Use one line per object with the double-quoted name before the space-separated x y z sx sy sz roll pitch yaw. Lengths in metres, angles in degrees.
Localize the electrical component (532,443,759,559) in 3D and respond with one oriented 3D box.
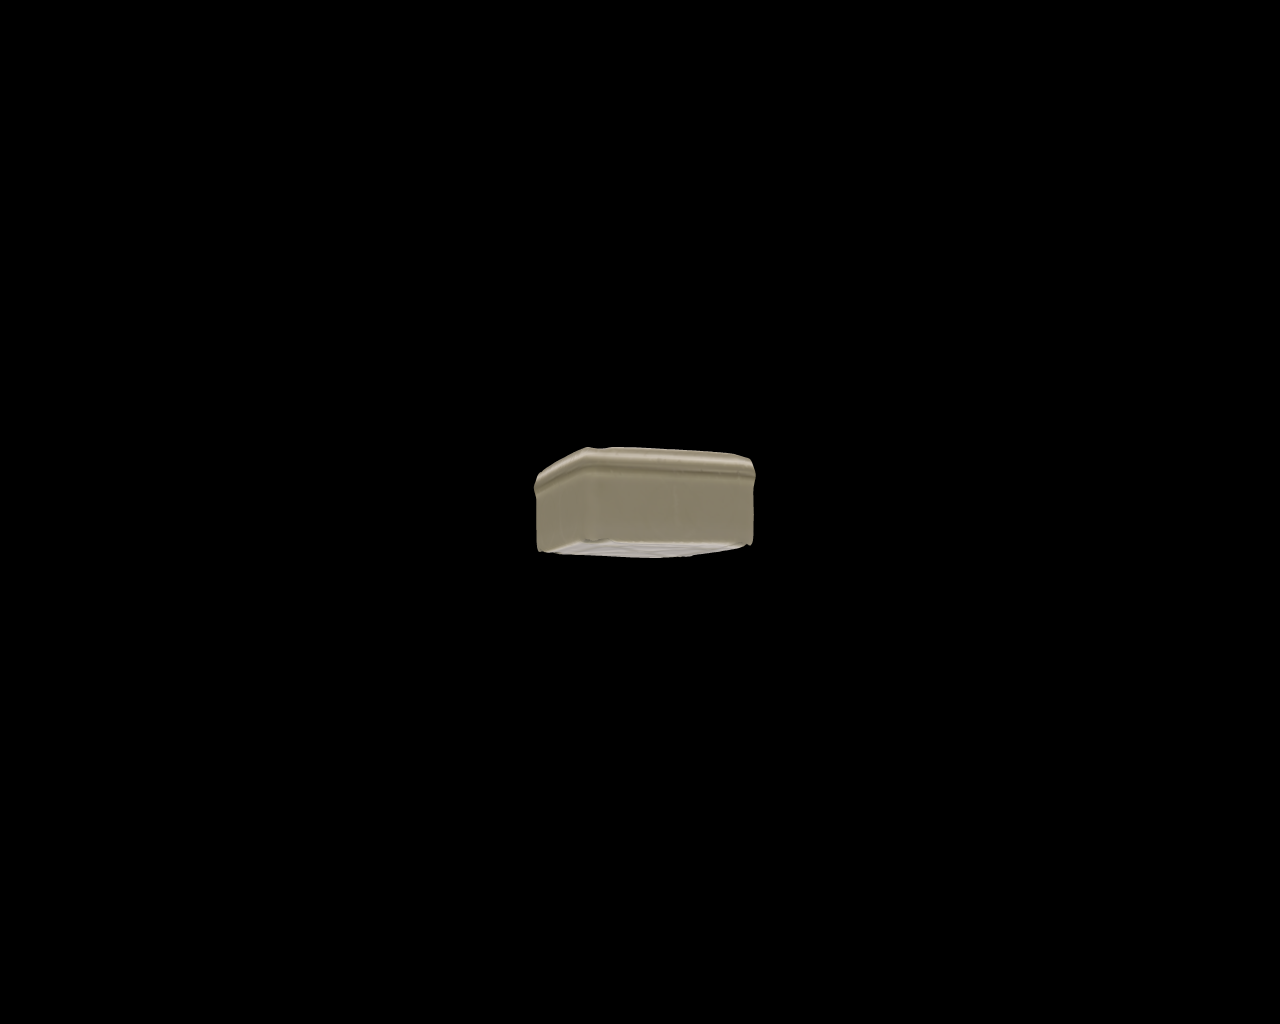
"electrical component" 0.001 -0.003 0.650 0.109 0.056 0.108 3 -7 -22
